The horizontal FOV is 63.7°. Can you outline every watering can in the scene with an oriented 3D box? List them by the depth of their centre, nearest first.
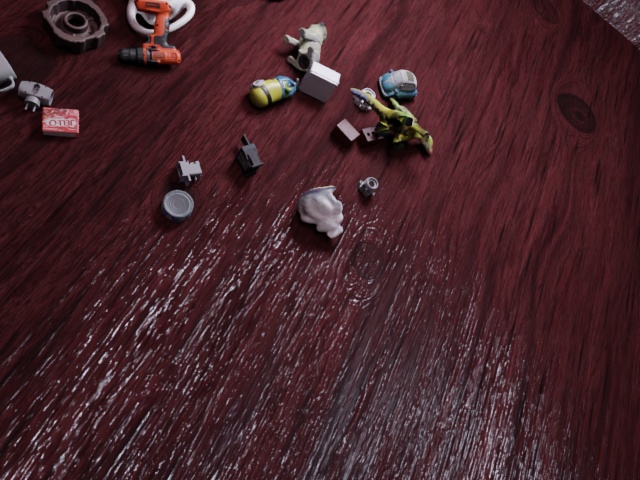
[{"bbox_3d":[-0.480,-0.794,1.651,0.351,0.103,0.224,-42,92,-17],"label":"watering can"}]

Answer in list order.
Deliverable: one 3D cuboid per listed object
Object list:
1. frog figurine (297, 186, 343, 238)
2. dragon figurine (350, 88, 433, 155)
[{"bbox_3d":[0.005,-0.080,1.592,0.137,0.122,0.160,-15,84,4],"label":"frog figurine"},{"bbox_3d":[0.275,-0.446,1.872,0.407,0.120,0.248,40,27,-15],"label":"dragon figurine"}]
